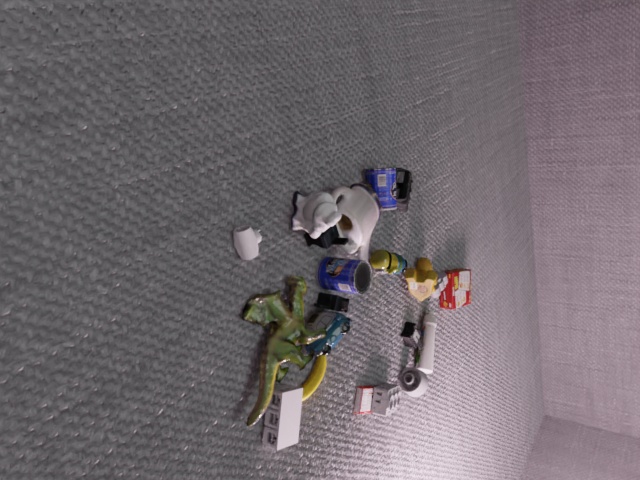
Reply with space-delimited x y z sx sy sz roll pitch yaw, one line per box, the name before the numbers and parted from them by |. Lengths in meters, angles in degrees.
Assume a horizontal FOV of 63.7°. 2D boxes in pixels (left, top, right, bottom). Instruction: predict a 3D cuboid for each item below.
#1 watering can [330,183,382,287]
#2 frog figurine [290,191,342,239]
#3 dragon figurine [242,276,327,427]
watering can | 0.125 -0.034 1.649 0.229 0.104 0.342 -51 126 -40
frog figurine | 0.004 -0.073 1.449 0.120 0.159 0.140 46 57 -46
dragon figurine | -0.127 0.254 1.371 0.240 0.121 0.419 54 47 -18
